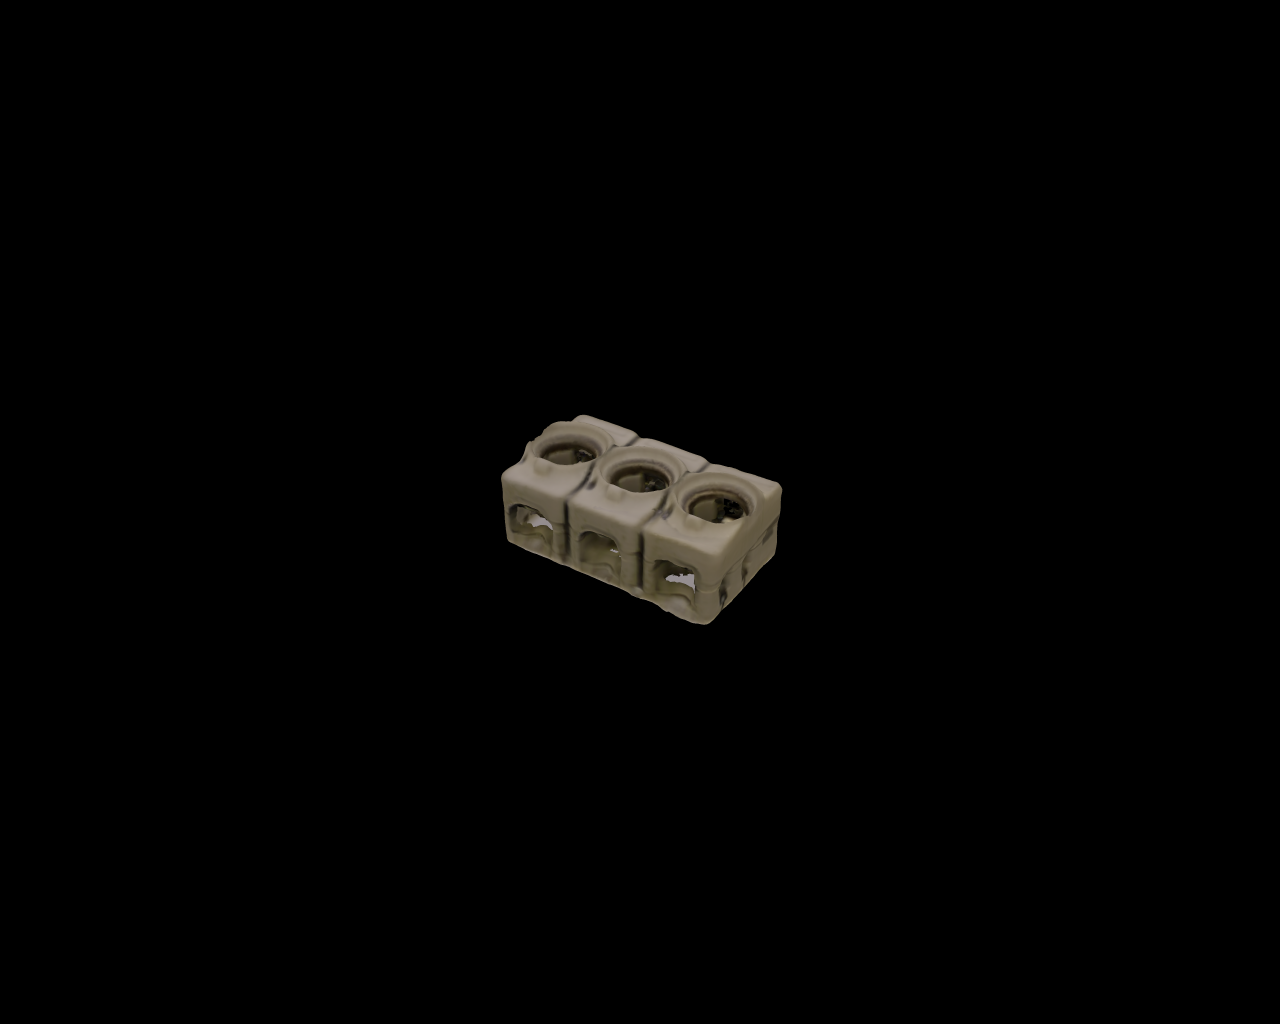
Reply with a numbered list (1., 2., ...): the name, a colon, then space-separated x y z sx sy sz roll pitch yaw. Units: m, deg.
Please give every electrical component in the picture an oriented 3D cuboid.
1. electrical component: 0.001 -0.003 0.650 0.150 0.061 0.090 21 41 26
